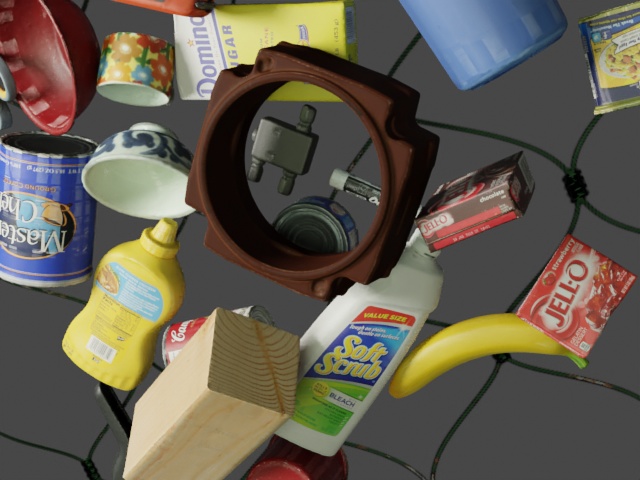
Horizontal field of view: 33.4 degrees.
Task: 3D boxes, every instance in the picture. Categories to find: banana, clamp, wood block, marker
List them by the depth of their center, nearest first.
[{"bbox_3d":[0.151,0.108,1.022,0.198,0.037,0.069,-12,97,22],"label":"banana"},{"bbox_3d":[0.067,-0.038,1.026,0.121,0.020,0.020,24,110,12],"label":"marker"},{"bbox_3d":[-0.108,0.165,1.038,0.090,0.091,0.206,22,137,-20],"label":"wood block"},{"bbox_3d":[-0.201,0.233,1.180,0.120,0.039,0.171,16,105,15],"label":"clamp"}]

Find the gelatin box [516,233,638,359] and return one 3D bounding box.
[{"bbox_3d":[0.231,0.051,0.967,0.073,0.030,0.089,33,89,10],"label":"gelatin box"}]

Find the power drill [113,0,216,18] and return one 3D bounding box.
[{"bbox_3d":[-0.146,-0.303,0.952,0.184,0.057,0.188,16,106,11],"label":"power drill"}]

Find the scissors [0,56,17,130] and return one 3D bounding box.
[{"bbox_3d":[-0.368,-0.213,1.121,0.096,0.016,0.202,-16,99,55],"label":"scissors"}]

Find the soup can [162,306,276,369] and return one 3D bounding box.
[{"bbox_3d":[-0.101,0.110,1.097,0.102,0.068,0.068,-14,98,22],"label":"soup can"}]

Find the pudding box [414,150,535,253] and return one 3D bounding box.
[{"bbox_3d":[0.140,-0.035,0.948,0.090,0.113,0.039,-22,98,23],"label":"pudding box"}]

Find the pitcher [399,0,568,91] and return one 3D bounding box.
[{"bbox_3d":[0.109,-0.255,0.891,0.145,0.149,0.243,-30,95,22],"label":"pitcher"}]

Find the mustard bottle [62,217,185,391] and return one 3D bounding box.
[{"bbox_3d":[-0.195,0.059,1.124,0.096,0.058,0.192,32,112,10],"label":"mustard bottle"}]

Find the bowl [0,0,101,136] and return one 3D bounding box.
[{"bbox_3d":[-0.265,-0.189,1.067,0.162,0.055,0.162,32,135,38],"label":"bowl"}]

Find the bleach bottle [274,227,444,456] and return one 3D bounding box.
[{"bbox_3d":[0.037,0.090,1.040,0.102,0.068,0.251,27,111,-11],"label":"bleach bottle"}]

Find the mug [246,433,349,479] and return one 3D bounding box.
[{"bbox_3d":[-0.016,0.252,1.095,0.117,0.081,0.093,30,111,11],"label":"mug"}]

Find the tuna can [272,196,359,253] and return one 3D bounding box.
[{"bbox_3d":[-0.007,0.001,1.054,0.086,0.033,0.086,5,105,19],"label":"tuna can"}]

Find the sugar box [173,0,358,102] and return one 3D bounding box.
[{"bbox_3d":[-0.053,-0.180,1.019,0.176,0.048,0.093,2,104,18],"label":"sugar box"}]

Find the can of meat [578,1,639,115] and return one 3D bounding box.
[{"bbox_3d":[0.274,-0.159,0.900,0.102,0.057,0.084,-12,97,21],"label":"can of meat"}]

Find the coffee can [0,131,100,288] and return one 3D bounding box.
[{"bbox_3d":[-0.283,-0.033,1.108,0.103,0.102,0.140,13,107,16],"label":"coffee can"}]
